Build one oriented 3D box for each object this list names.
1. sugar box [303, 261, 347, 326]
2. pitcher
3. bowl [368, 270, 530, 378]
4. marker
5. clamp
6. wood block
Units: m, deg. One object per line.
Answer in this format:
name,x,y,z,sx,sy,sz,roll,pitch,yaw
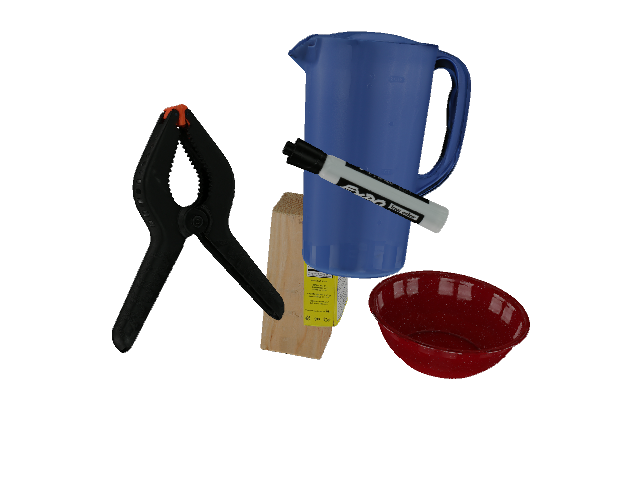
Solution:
sugar box,0.007,0.004,1.249,0.048,0.176,0.093,2,19,10
pitcher,0.054,-0.089,1.090,0.149,0.243,0.144,12,15,32
bowl,0.126,0.091,1.075,0.162,0.055,0.162,5,27,-3
marker,0.030,-0.038,0.726,0.121,0.020,0.020,25,-4,-9
clamp,-0.106,-0.012,0.934,0.164,0.210,0.036,-2,1,-33
wood block,-0.025,0.048,1.486,0.090,0.206,0.090,9,22,7
